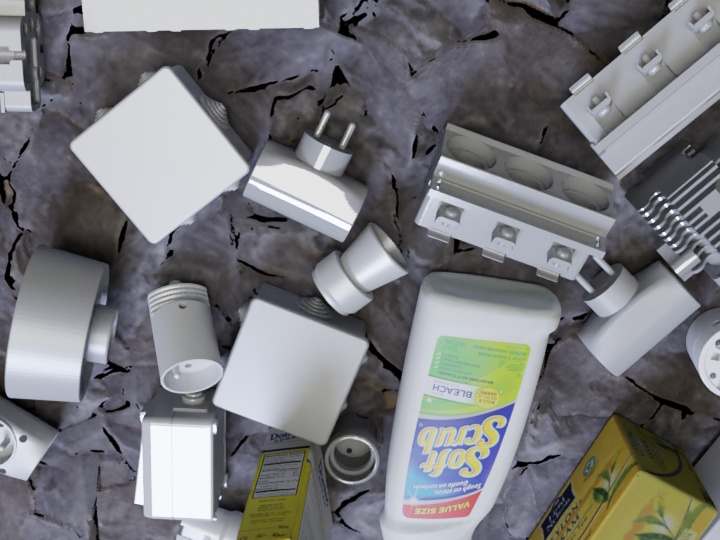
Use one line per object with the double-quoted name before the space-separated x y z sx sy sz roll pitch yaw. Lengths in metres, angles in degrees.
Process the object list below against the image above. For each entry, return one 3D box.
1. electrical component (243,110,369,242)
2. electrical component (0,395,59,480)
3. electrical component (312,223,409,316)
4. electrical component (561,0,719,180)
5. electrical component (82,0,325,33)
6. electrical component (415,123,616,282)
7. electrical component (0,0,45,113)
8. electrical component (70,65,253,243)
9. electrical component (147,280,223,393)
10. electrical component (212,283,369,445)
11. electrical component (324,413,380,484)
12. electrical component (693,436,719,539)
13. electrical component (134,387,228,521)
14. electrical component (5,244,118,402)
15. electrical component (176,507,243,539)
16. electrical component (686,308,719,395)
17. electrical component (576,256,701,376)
"electrical component" -0.030 -0.070 0.741 0.077 0.043 0.079 25 105 -5
"electrical component" -0.281 0.133 0.810 0.077 0.044 0.079 33 106 -8
"electrical component" 0.000 0.000 0.760 0.055 0.045 0.045 -38 102 13
"electrical component" 0.197 -0.123 0.705 0.121 0.079 0.063 -40 80 12
"electrical component" -0.100 -0.202 0.694 0.150 0.061 0.089 -1 107 2
"electrical component" 0.104 -0.044 0.732 0.121 0.078 0.063 20 128 -4
"electrical component" -0.247 -0.146 0.719 0.057 0.058 0.078 1 107 -1
"electrical component" -0.133 -0.082 0.738 0.100 0.048 0.099 -36 102 12
"electrical component" -0.126 0.042 0.766 0.043 0.081 0.043 -11 145 -8
"electrical component" -0.049 0.066 0.779 0.100 0.048 0.099 21 106 -5
"electrical component" -0.005 0.131 0.799 0.040 0.046 0.040 1 107 2
"electrical component" 0.283 0.165 0.782 0.057 0.078 0.113 31 105 -10
"electrical component" -0.132 0.129 0.794 0.061 0.061 0.096 3 107 1
"electrical component" -0.203 0.041 0.750 0.060 0.108 0.108 11 107 -8
"electrical component" -0.113 0.200 0.828 0.046 0.040 0.040 20 106 2
"electrical component" 0.263 0.057 0.766 0.055 0.047 0.055 1 107 2
"electrical component" 0.185 0.022 0.761 0.079 0.043 0.077 44 103 -10
